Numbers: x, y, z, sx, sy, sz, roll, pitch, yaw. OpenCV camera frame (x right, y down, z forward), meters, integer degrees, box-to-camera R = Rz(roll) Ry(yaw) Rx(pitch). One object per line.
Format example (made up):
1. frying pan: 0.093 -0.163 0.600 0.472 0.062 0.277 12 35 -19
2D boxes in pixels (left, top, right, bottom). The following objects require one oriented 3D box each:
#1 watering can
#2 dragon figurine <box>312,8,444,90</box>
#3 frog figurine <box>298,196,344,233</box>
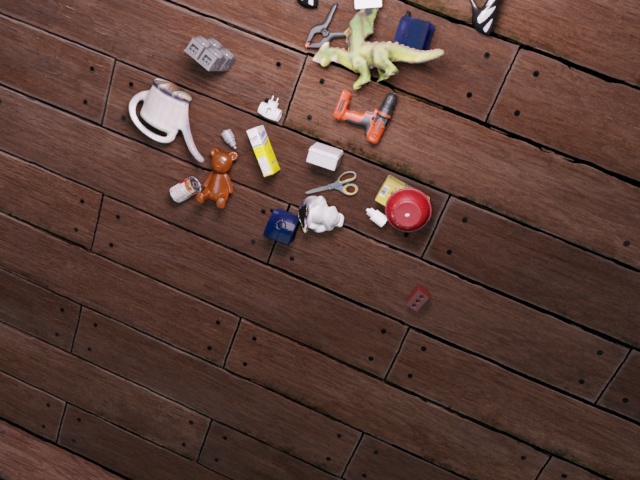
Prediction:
1. watering can: -0.537 -0.448 1.887 0.348 0.105 0.221 31 109 2
2. dragon figurine: 0.171 -0.627 1.655 0.408 0.123 0.242 -16 94 21
3. frog figurine: 0.006 -0.095 1.890 0.160 0.123 0.136 -5 99 -24
